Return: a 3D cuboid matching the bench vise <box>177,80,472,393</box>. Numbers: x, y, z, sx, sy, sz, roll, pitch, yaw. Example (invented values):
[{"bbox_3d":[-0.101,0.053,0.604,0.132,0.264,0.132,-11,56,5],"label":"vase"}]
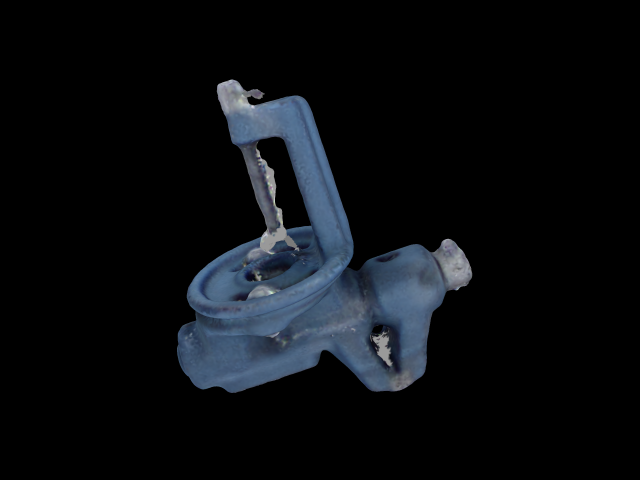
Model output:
[{"bbox_3d":[-0.001,-0.002,0.410,0.208,0.220,0.121,-9,21,-24],"label":"bench vise"}]
